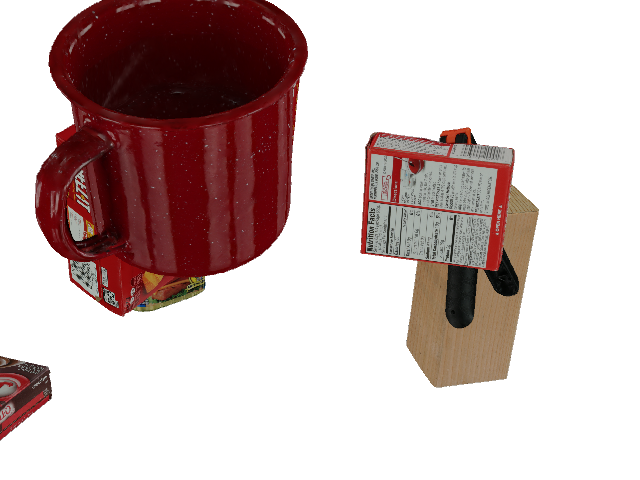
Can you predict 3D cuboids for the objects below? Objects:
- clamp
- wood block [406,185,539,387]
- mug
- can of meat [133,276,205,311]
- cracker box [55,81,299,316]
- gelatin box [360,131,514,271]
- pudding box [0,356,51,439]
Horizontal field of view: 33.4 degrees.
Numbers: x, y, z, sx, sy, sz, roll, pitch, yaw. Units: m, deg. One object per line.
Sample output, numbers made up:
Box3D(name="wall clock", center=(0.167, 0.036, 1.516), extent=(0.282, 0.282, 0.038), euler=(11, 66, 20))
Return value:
Box3D(name="clamp", center=(0.128, -0.009, 0.935), extent=(0.039, 0.171, 0.120), euler=(-10, 15, 30))
Box3D(name="wood block", center=(0.158, 0.044, 1.142), extent=(0.090, 0.206, 0.090), euler=(-4, 29, -17))
Box3D(name="mug", center=(-0.059, -0.033, 0.406), extent=(0.093, 0.081, 0.117), euler=(27, 49, 25))
Box3D(name="can of meat", center=(-0.170, 0.021, 1.146), extent=(0.058, 0.084, 0.101), euler=(18, 25, 41))
Box3D(name="cracker box", center=(-0.109, -0.060, 0.871), extent=(0.072, 0.164, 0.213), euler=(34, 51, 23))
Box3D(name="gelatin box", center=(0.071, -0.024, 0.657), extent=(0.089, 0.073, 0.030), euler=(8, 29, 11))
Box3D(name="pudding box", center=(-0.312, 0.137, 0.953), extent=(0.114, 0.039, 0.089), euler=(7, 22, 21))
